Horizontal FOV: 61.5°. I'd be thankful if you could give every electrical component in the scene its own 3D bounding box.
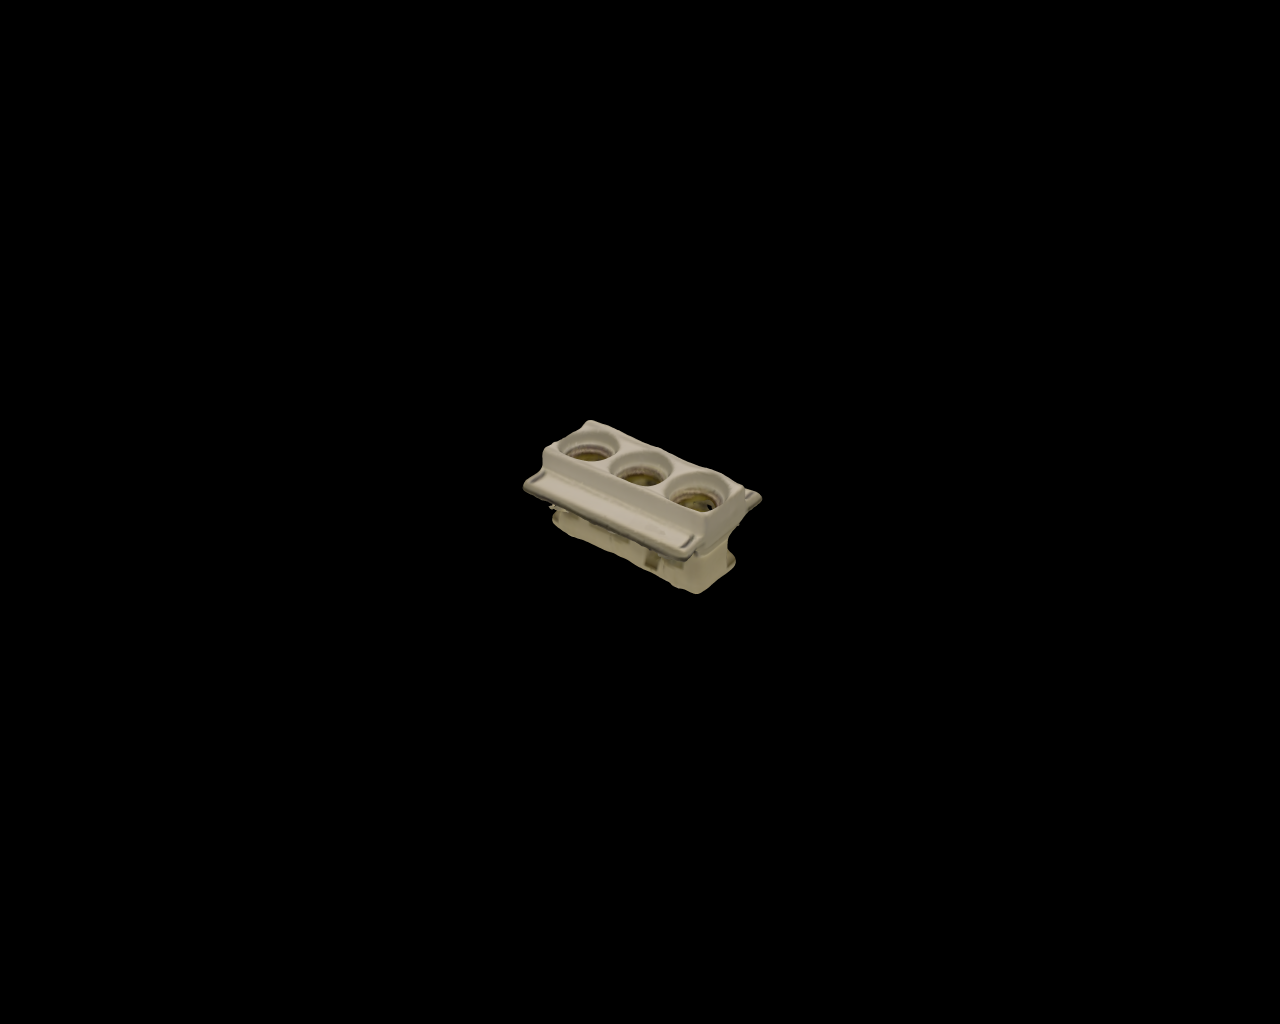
[{"bbox_3d":[0.001,-0.003,0.650,0.121,0.063,0.079,24,41,31],"label":"electrical component"}]
